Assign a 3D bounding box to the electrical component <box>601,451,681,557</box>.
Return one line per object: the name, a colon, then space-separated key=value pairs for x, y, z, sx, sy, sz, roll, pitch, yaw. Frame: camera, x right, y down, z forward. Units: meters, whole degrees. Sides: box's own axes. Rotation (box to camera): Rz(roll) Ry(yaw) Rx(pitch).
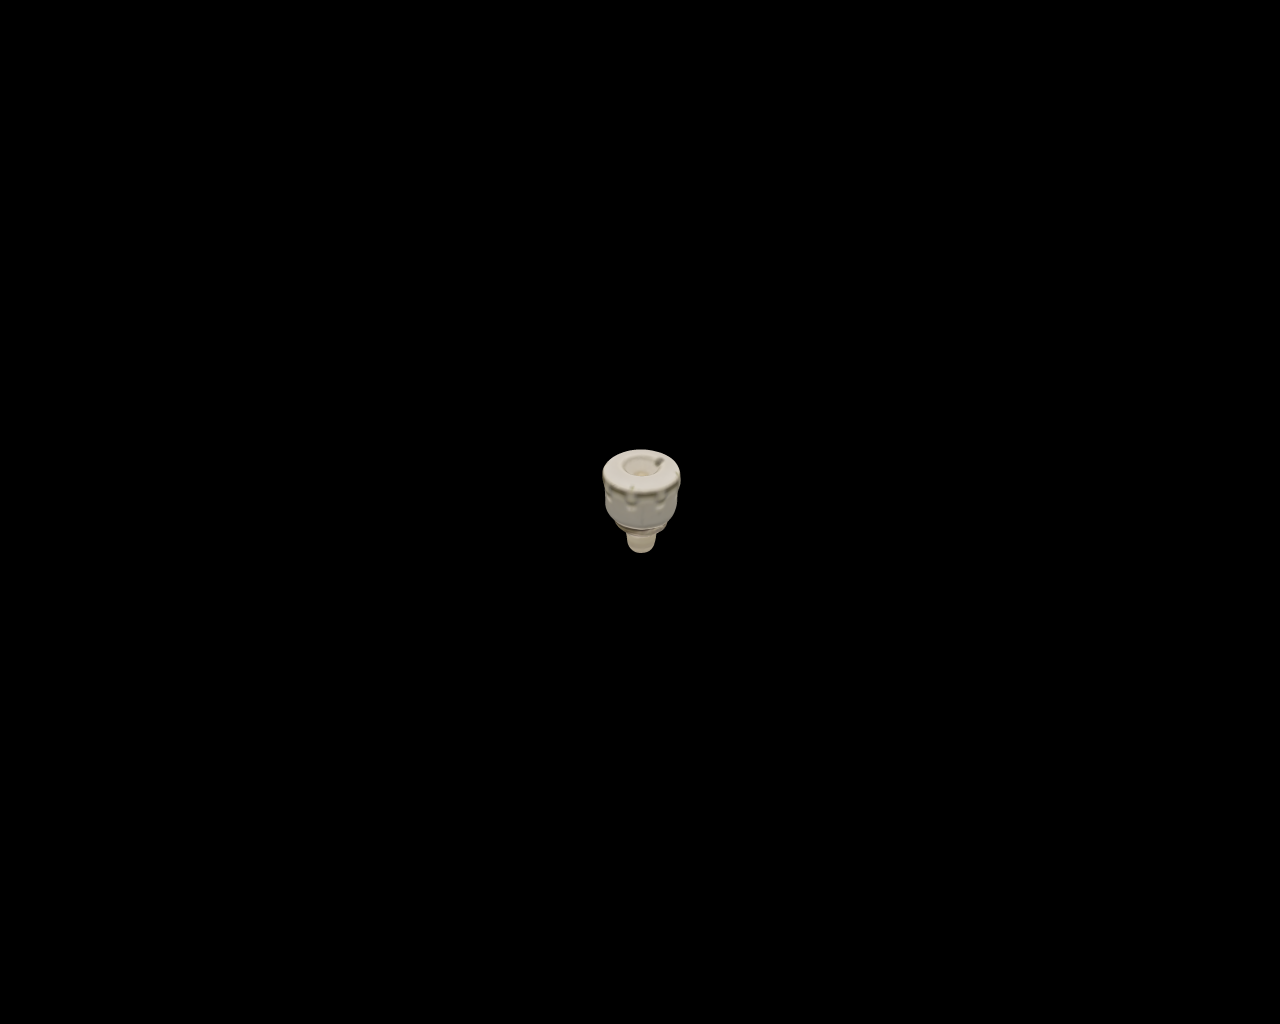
electrical component: x=0.001 y=-0.003 z=0.650 sx=0.048 sy=0.062 sz=0.048 roll=0 pitch=34 yaw=0
